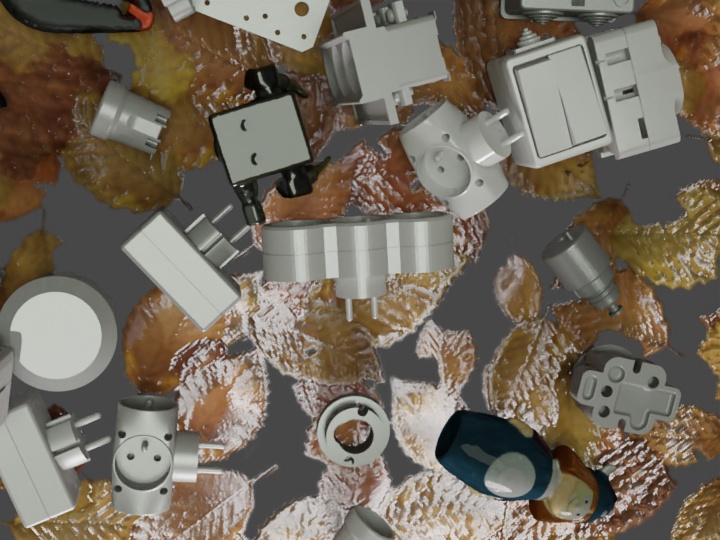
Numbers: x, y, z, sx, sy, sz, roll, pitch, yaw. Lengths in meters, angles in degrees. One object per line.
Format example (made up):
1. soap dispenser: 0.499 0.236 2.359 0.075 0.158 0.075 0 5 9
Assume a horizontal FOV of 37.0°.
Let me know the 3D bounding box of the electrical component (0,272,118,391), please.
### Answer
1. electrical component: -0.209 0.041 0.752 0.080 0.051 0.080 -1 99 -8

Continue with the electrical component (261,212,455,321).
1. electrical component: 0.000 0.000 0.774 0.138 0.052 0.073 -4 99 -7

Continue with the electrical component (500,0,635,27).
1. electrical component: 0.150 -0.224 0.764 0.100 0.048 0.099 0 98 -8

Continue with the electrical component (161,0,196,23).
1. electrical component: -0.115 -0.210 0.727 0.055 0.048 0.066 -26 101 4

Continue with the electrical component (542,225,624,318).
1. electrical component: 0.170 0.002 0.805 0.040 0.040 0.078 -39 102 -1

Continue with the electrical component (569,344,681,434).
1. electrical component: 0.193 0.088 0.812 0.078 0.057 0.058 12 97 -9

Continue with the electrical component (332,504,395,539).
1. electrical component: -0.002 0.208 0.812 0.040 0.040 0.046 35 98 -11

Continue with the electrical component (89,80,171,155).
1. electrical component: -0.159 -0.104 0.744 0.046 0.040 0.040 22 95 -17

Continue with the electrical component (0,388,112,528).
1. electrical component: -0.216 0.126 0.766 0.076 0.047 0.083 -22 101 -5

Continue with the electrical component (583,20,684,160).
1. electrical component: 0.197 -0.132 0.783 0.056 0.050 0.089 -16 100 -5

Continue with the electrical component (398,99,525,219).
1. electrical component: 0.080 -0.087 0.766 0.079 0.044 0.077 -30 104 35

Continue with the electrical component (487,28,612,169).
1. electrical component: 0.134 -0.127 0.770 0.062 0.061 0.096 -19 101 -5

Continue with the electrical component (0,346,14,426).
1. electrical component: -0.280 0.072 0.695 0.096 0.061 0.061 9 100 -4

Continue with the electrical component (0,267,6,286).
1. electrical component: -0.280 0.004 0.739 0.062 0.043 0.043 31 93 -17

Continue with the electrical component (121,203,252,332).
1. electrical component: -0.111 -0.014 0.760 0.076 0.047 0.083 -42 102 0

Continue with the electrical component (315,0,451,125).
1. electrical component: 0.014 -0.140 0.721 0.063 0.121 0.078 -16 100 -8

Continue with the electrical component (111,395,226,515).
1. electrical component: -0.138 0.134 0.779 0.079 0.044 0.077 5 98 -9
